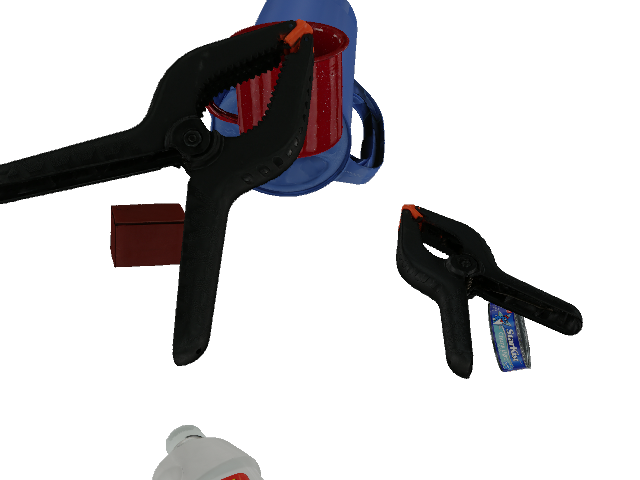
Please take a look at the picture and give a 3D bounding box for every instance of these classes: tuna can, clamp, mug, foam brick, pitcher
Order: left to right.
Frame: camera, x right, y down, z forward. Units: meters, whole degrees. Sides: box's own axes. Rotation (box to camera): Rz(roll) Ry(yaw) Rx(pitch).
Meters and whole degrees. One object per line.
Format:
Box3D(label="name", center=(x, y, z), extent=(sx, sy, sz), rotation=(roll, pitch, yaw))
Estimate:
Box3D(label="foam brick", center=(-0.184, -0.006, 1.143), extent=(0.078, 0.051, 0.053), rotation=(-2, 24, -15))
Box3D(label="clamp", center=(-0.068, -0.041, 0.616), extent=(0.210, 0.165, 0.036), rotation=(-42, -14, -13))
Box3D(label="mug", center=(-0.036, -0.115, 0.821), extent=(0.117, 0.081, 0.093), rotation=(1, 31, 4))
Box3D(label="pitcher", center=(-0.016, -0.159, 1.081), extent=(0.145, 0.149, 0.242), rotation=(-9, 37, 15))
Box3D(label="clamp", center=(0.123, 0.031, 0.841), extent=(0.120, 0.039, 0.171), rotation=(-6, 46, -24))
Box3D(label="tuna can", center=(0.220, 0.109, 1.244), extent=(0.034, 0.086, 0.086), rotation=(-12, -3, 15))

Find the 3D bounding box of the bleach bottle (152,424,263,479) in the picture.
Box3D(label="bleach bottle", center=(-0.066, 0.214, 0.715), extent=(0.102, 0.068, 0.251), rotation=(-15, 34, -16))
